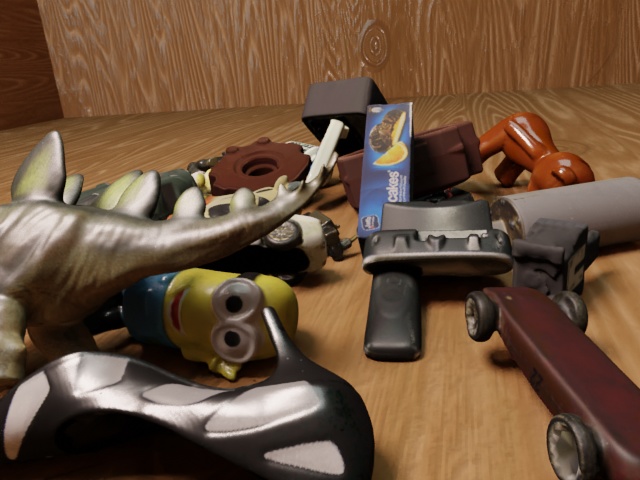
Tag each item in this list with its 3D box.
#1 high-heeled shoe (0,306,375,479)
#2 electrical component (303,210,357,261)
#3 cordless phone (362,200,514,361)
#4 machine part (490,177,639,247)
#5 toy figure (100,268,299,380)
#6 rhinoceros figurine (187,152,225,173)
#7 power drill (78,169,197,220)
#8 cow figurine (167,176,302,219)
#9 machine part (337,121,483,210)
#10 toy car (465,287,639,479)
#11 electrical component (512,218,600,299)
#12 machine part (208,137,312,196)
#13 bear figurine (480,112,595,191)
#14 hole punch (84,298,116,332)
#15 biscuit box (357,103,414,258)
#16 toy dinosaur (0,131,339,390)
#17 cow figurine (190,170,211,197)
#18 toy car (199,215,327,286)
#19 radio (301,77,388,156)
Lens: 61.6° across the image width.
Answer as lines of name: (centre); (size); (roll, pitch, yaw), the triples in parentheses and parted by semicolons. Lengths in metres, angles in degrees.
high-heeled shoe: (-0.095, 0.131, 0.322); (0.249, 0.086, 0.145); (-24, 52, -2)
electrical component: (-0.003, -0.002, 0.676); (0.078, 0.045, 0.102); (-41, 27, -13)
cordless phone: (0.109, 0.041, 0.498); (0.147, 0.088, 0.184); (0, 31, 11)
machine part: (0.284, -0.024, 0.611); (0.243, 0.079, 0.079); (-9, 20, -11)
toy figure: (-0.106, 0.058, 0.472); (0.180, 0.082, 0.089); (2, 22, 27)
rhinoceros figurine: (-0.174, -0.144, 1.089); (0.190, 0.073, 0.112); (-24, 16, -39)
power drill: (-0.299, -0.040, 0.736); (0.232, 0.086, 0.207); (-27, 11, -38)
cow figurine: (-0.095, -0.030, 0.715); (0.127, 0.085, 0.195); (-4, 16, 21)
machine part: (0.132, -0.114, 0.828); (0.201, 0.087, 0.201); (-17, 11, 1)
toy car: (0.163, 0.089, 0.355); (0.089, 0.053, 0.202); (-3, 23, -7)
electrical component: (0.225, 0.018, 0.510); (0.048, 0.074, 0.119); (11, 29, 37)
machine part: (-0.097, -0.108, 0.902); (0.179, 0.055, 0.179); (-5, 39, 4)
bear figurine: (0.323, -0.101, 0.808); (0.120, 0.132, 0.196); (22, 38, -31)
hole punch: (-0.244, 0.028, 0.549); (0.142, 0.115, 0.092); (-15, 13, -25)
biscuit box: (0.084, -0.074, 0.660); (0.059, 0.062, 0.203); (0, 60, 12)
toy dinosaur: (-0.215, 0.019, 0.409); (0.472, 0.198, 0.105); (-5, -21, 4)
cow figurine: (-0.237, -0.078, 0.917); (0.098, 0.068, 0.167); (-3, 17, 22)
toy car: (-0.092, 0.011, 0.592); (0.202, 0.073, 0.056); (-2, 47, 7)
radio: (0.069, -0.196, 0.975); (0.131, 0.073, 0.229); (4, -20, 28)
